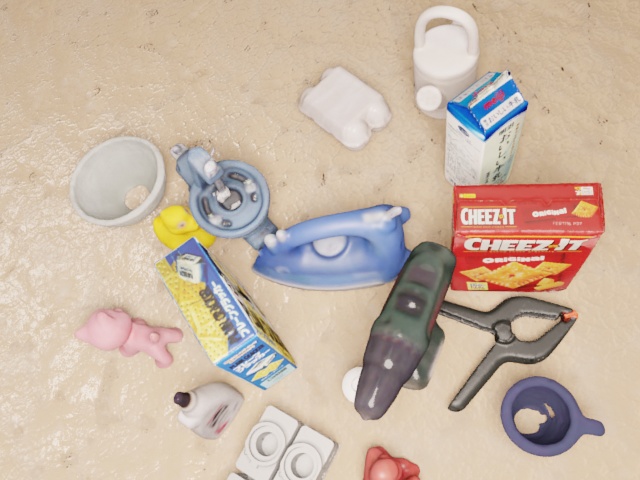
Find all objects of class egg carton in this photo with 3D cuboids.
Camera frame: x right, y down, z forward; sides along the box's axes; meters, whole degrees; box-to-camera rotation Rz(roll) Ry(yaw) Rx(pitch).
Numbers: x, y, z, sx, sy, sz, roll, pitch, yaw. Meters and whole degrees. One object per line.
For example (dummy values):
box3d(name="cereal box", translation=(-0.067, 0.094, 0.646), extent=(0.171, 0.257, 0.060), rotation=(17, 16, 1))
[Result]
box3d(name="egg carton", translation=(0.041, -0.219, 0.951), extent=(0.150, 0.069, 0.107), rotation=(41, 80, 23))

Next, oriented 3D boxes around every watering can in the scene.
box3d(name="watering can", translation=(0.193, -0.273, 0.875), extent=(0.100, 0.194, 0.173), rotation=(-5, 67, 9))

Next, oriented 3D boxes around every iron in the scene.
box3d(name="iron", translation=(0.008, 0.003, 0.827), extent=(0.258, 0.142, 0.118), rotation=(-10, 66, 7))

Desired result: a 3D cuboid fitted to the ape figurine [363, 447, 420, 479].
box3d(name="ape figurine", translation=(0.084, 0.295, 0.719), extent=(0.076, 0.092, 0.077), rotation=(-33, 66, -3))

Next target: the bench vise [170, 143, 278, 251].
box3d(name="bench vise", translation=(-0.170, -0.082, 0.854), extent=(0.207, 0.220, 0.121), rotation=(23, 74, 19))

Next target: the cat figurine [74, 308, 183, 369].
box3d(name="cat figurine", translation=(-0.284, 0.137, 0.842), extent=(0.127, 0.118, 0.067), rotation=(9, 70, 15))

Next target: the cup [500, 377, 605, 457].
box3d(name="cup", translation=(0.280, 0.224, 0.709), extent=(0.117, 0.095, 0.092), rotation=(8, 70, 14))

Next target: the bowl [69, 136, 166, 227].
box3d(name="bowl", translation=(-0.327, -0.087, 0.966), extent=(0.167, 0.075, 0.167), rotation=(-4, 67, 10))

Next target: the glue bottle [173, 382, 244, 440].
box3d(name="glue bottle", translation=(-0.154, 0.219, 0.752), extent=(0.037, 0.173, 0.078), rotation=(27, 75, 20))

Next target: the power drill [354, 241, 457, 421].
box3d(name="power drill", translation=(0.110, 0.125, 0.720), extent=(0.075, 0.209, 0.230), rotation=(18, 72, 18))

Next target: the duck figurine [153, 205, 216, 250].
box3d(name="duck figurine", translation=(-0.225, -0.027, 0.915), extent=(0.104, 0.086, 0.077), rotation=(8, 70, 14))
